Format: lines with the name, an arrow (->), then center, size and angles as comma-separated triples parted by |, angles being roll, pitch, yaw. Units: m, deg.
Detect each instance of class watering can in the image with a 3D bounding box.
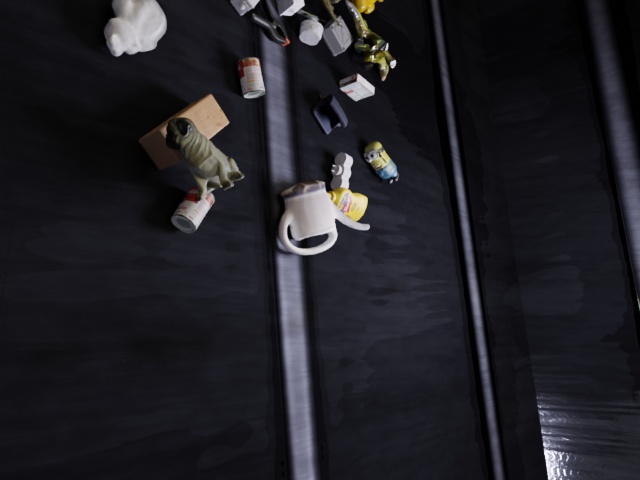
watering can -> 0.005, -0.082, 1.620 | 0.351, 0.103, 0.224 | -18, 95, -37

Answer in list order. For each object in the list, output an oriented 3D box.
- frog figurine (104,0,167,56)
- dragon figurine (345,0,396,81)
frog figurine -> -0.440, -0.506, 1.207 | 0.163, 0.122, 0.134 | -71, 153, -48
dragon figurine -> 0.191, -0.810, 2.071 | 0.403, 0.121, 0.248 | 56, 16, -34
